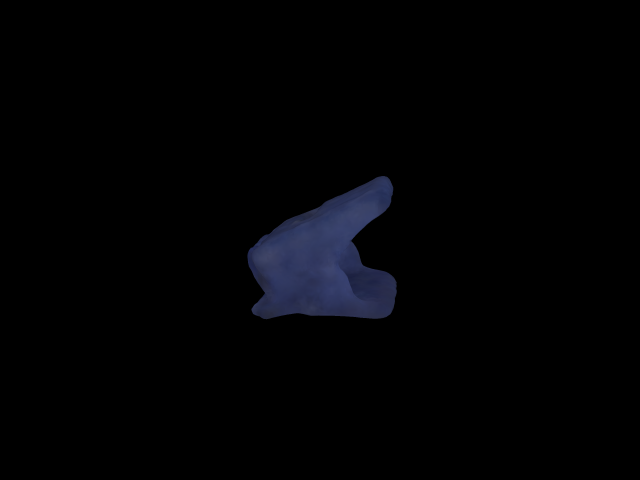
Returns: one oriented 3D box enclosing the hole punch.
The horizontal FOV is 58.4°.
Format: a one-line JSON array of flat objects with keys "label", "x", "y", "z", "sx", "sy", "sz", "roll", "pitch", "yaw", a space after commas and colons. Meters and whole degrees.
[{"label": "hole punch", "x": 0.004, "y": 0.001, "z": 0.400, "sx": 0.101, "sy": 0.091, "sz": 0.109, "roll": 1, "pitch": 11, "yaw": 7}]
